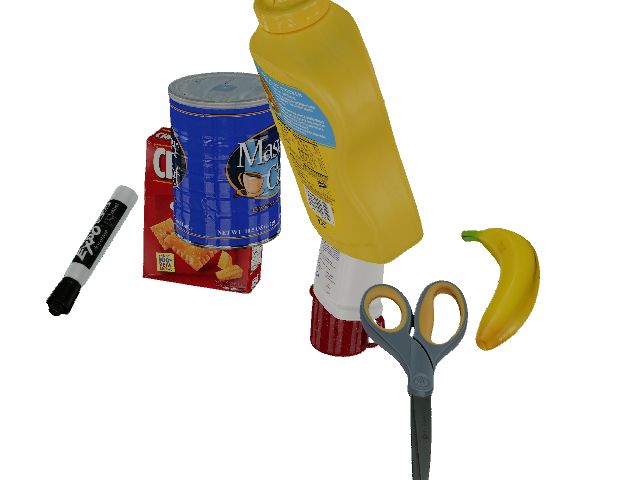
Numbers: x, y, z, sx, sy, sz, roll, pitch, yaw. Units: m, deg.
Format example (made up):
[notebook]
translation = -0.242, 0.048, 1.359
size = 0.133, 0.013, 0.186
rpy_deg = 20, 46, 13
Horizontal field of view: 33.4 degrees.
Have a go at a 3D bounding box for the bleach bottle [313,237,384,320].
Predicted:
[bleach bottle]
translation = 0.046, -0.040, 1.241
size = 0.068, 0.251, 0.103
rpy_deg = -1, 21, -23

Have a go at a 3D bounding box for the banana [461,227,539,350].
[banana]
translation = 0.177, 0.038, 1.018
size = 0.070, 0.037, 0.197
rpy_deg = -25, 25, 17

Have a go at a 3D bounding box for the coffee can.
[coffee can]
translation = -0.087, -0.075, 0.988
size = 0.103, 0.140, 0.103
rpy_deg = 1, 23, -1

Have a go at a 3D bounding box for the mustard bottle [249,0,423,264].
[mustard bottle]
translation = 0.003, -0.079, 0.626
size = 0.058, 0.191, 0.096
rpy_deg = -33, 41, -14

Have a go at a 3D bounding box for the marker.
[marker]
translation = -0.174, 0.008, 0.813
size = 0.020, 0.121, 0.020
rpy_deg = 16, -35, 12

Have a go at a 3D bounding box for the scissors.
[scissors]
translation = 0.060, 0.101, 0.818
size = 0.096, 0.016, 0.201
rpy_deg = 16, 47, 11

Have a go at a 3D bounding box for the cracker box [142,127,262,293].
[cracker box]
translation = -0.165, -0.040, 1.518
size = 0.164, 0.214, 0.072
rpy_deg = 9, 23, 10

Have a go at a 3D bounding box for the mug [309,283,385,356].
[mug]
translation = 0.038, 0.111, 1.466
size = 0.117, 0.081, 0.093
rpy_deg = 17, 25, 30
